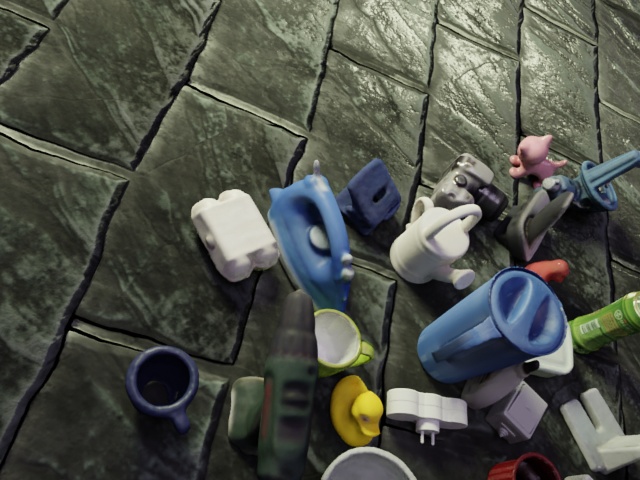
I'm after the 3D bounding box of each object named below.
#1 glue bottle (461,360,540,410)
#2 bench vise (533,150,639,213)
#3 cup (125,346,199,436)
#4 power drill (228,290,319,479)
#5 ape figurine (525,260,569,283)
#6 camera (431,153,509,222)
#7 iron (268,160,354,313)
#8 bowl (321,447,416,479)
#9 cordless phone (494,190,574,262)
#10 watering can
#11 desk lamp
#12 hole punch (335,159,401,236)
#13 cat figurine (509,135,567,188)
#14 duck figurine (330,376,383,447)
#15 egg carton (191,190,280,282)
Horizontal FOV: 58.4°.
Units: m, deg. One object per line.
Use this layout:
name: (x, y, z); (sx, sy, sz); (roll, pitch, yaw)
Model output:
glue bottle: (0.296, 0.221, 0.925); (0.037, 0.173, 0.078); (36, 56, -2)
bench vise: (0.575, -0.114, 1.197); (0.208, 0.219, 0.121); (-18, 72, -30)
cup: (-0.207, 0.208, 0.761); (0.092, 0.094, 0.117); (-22, 74, -31)
power drill: (-0.060, 0.204, 0.758); (0.076, 0.208, 0.229); (10, 60, -18)
ape figurine: (0.448, 0.069, 1.121); (0.078, 0.092, 0.076); (-34, 81, -33)
camera: (0.304, -0.091, 1.138); (0.137, 0.100, 0.143); (35, 56, -3)
iron: (0.009, 0.003, 0.935); (0.119, 0.141, 0.258); (-11, 69, -28)
bowl: (0.060, 0.381, 0.797); (0.168, 0.074, 0.167); (10, 60, -18)
cordless phone: (0.447, -0.052, 1.129); (0.094, 0.185, 0.148); (39, 56, 0)
watering can: (0.213, 0.001, 0.993); (0.101, 0.193, 0.173); (-33, 80, -33)
desk lamp: (0.544, 0.337, 0.948); (0.118, 0.213, 0.203); (-16, 71, -29)
hole punch: (0.097, -0.080, 1.048); (0.101, 0.091, 0.109); (44, 56, 3)
cat figurine: (0.475, -0.179, 1.249); (0.128, 0.117, 0.067); (22, 57, -11)
duck figurine: (0.063, 0.252, 0.860); (0.078, 0.086, 0.104); (-1, 64, -24)
egg carton: (-0.138, -0.008, 0.921); (0.107, 0.069, 0.150); (-24, 75, -31)
